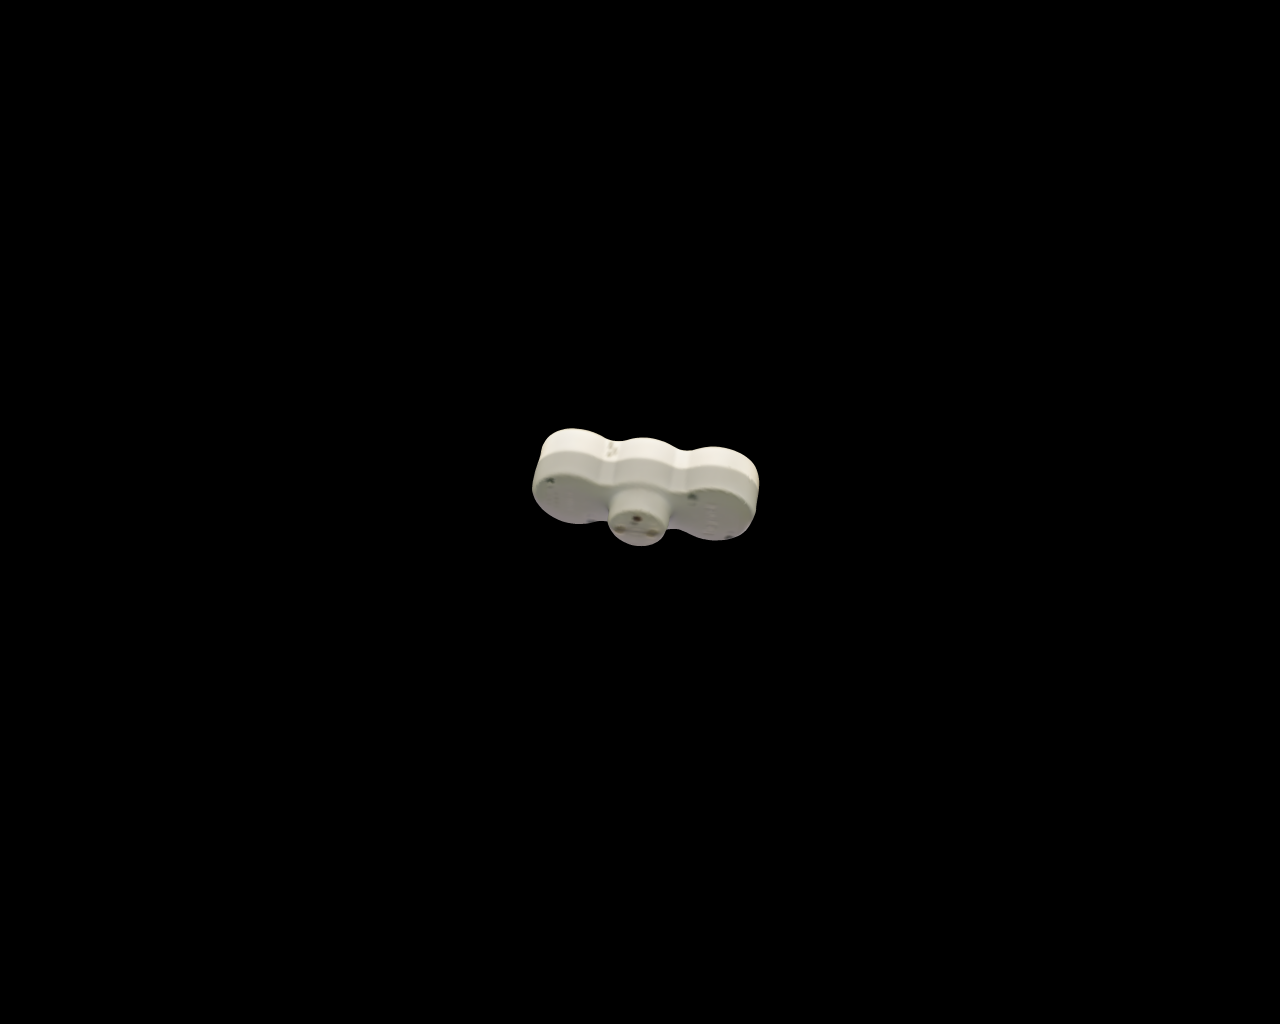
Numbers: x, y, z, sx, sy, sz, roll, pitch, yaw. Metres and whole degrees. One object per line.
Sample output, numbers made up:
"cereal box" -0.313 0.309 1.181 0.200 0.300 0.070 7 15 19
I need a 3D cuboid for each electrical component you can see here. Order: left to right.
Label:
"electrical component" 0.001 -0.003 0.650 0.138 0.074 0.052 7 -40 6
